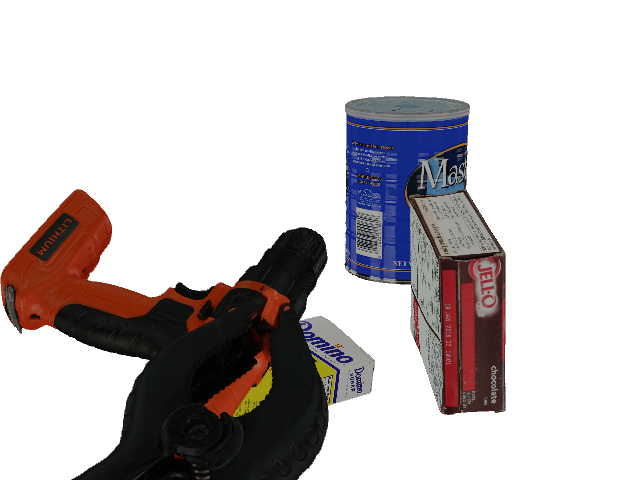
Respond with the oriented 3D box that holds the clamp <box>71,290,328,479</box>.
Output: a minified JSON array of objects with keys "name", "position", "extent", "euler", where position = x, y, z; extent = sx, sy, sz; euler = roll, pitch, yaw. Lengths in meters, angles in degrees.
[{"name":"clamp","position":[-0.037,0.088,0.393],"extent":[0.120,0.039,0.171],"euler":[24,49,17]}]

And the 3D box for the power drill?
[{"name":"power drill","position":[-0.106,0.032,0.734],"extent":[0.188,0.057,0.184],"euler":[22,50,16]}]

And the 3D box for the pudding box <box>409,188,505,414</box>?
[{"name":"pudding box","position":[0.074,0.030,0.588],"extent":[0.039,0.090,0.113],"euler":[-4,20,-4]}]

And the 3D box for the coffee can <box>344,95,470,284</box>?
[{"name":"coffee can","position":[0.071,-0.045,0.893],"extent":[0.103,0.140,0.103],"euler":[0,15,0]}]

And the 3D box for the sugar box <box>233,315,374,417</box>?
[{"name":"sugar box","position":[-0.048,0.122,0.977],"extent":[0.175,0.048,0.093],"euler":[-14,33,-30]}]
